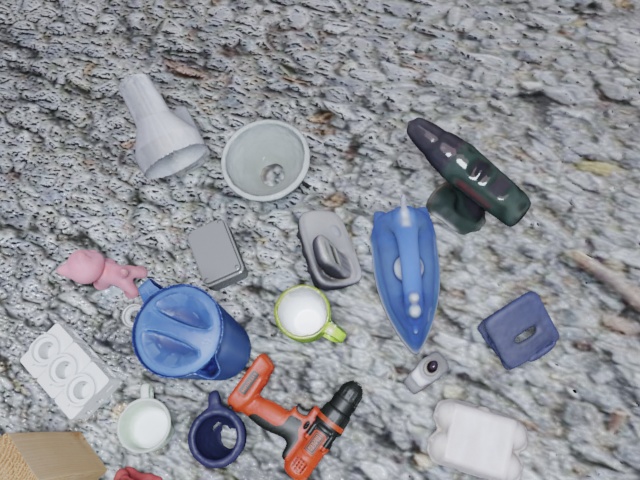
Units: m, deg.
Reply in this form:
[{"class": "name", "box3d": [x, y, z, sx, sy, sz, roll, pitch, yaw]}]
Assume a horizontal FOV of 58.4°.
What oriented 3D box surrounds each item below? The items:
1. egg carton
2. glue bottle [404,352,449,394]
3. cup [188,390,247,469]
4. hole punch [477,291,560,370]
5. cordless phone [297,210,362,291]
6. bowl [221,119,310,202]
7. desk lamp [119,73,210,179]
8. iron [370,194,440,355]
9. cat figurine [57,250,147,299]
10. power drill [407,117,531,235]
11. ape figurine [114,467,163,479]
[{"class": "egg carton", "box3d": [0.248, 0.317, 0.906, 0.150, 0.069, 0.107, 13, 74, 10]}, {"class": "glue bottle", "box3d": [0.169, 0.205, 0.895, 0.078, 0.173, 0.037, -39, 72, -7]}, {"class": "cup", "box3d": [-0.160, 0.309, 0.938, 0.091, 0.095, 0.118, -11, 72, 3]}, {"class": "hole punch", "box3d": [0.330, 0.150, 0.939, 0.108, 0.091, 0.101, -32, 72, -4]}, {"class": "cordless phone", "box3d": [0.009, 0.003, 0.970, 0.094, 0.185, 0.147, -22, 71, -1]}, {"class": "bowl", "box3d": [-0.098, -0.139, 1.084, 0.167, 0.075, 0.167, -2, 72, 5]}, {"class": "desk lamp", "box3d": [-0.283, -0.193, 1.047, 0.118, 0.214, 0.203, -29, 72, -3]}, {"class": "iron", "box3d": [0.150, 0.055, 0.962, 0.118, 0.141, 0.258, -6, 72, 4]}, {"class": "cat figurine", "box3d": [-0.395, 0.054, 1.031, 0.127, 0.118, 0.067, 10, 74, 9]}, {"class": "power drill", "box3d": [0.236, -0.092, 0.964, 0.229, 0.208, 0.076, 37, 80, 16]}, {"class": "ape figurine", "box3d": [-0.308, 0.404, 0.924, 0.076, 0.092, 0.077, -38, 72, -6]}]
